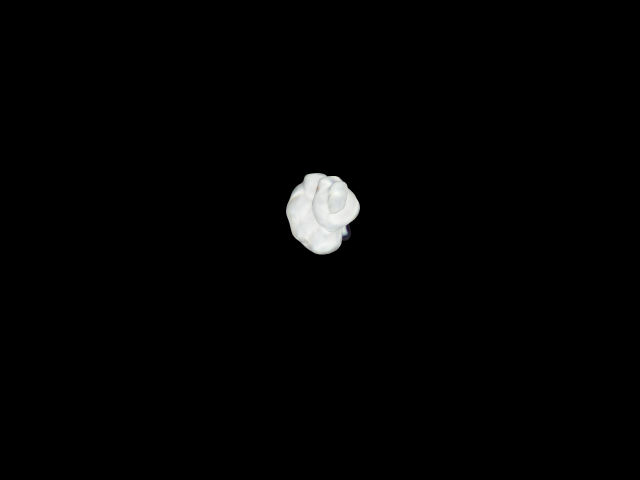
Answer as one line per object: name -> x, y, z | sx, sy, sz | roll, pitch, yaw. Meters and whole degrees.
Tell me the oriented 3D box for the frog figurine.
frog figurine -> 0.003, -0.043, 0.850 | 0.123, 0.137, 0.159 | 0, 2, 0
